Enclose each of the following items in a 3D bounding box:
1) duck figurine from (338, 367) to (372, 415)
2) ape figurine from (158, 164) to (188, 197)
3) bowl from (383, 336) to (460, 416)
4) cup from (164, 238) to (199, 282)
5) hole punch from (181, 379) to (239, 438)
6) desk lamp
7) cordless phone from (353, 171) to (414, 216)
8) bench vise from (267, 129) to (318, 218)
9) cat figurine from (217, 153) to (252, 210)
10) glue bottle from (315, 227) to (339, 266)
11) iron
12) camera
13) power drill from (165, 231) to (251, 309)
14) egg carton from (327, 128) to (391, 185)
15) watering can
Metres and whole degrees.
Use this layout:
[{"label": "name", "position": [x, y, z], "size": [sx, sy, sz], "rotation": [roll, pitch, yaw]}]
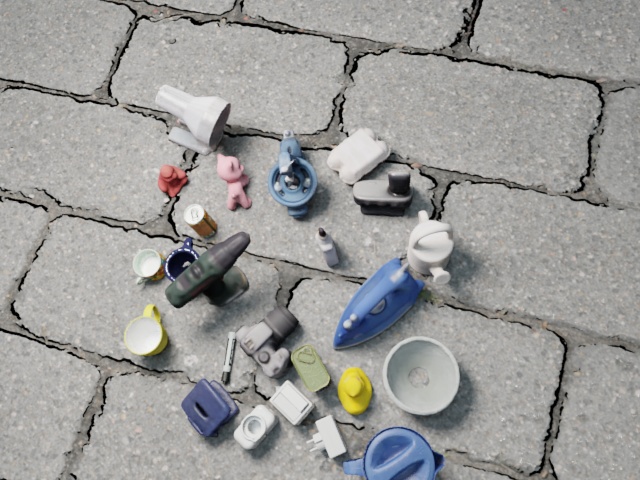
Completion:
[{"label": "duck figurine", "position": [0.076, 0.333, 1.269], "size": [0.077, 0.086, 0.104], "rotation": [-4, 72, 5]}, {"label": "ape figurine", "position": [-0.385, -0.164, 1.475], "size": [0.078, 0.092, 0.076], "rotation": [-13, 71, 2]}, {"label": "bowl", "position": [0.222, 0.302, 1.268], "size": [0.167, 0.075, 0.167], "rotation": [-2, 72, 6]}, {"label": "cup", "position": [-0.319, 0.060, 1.395], "size": [0.091, 0.095, 0.118], "rotation": [4, 73, 8]}, {"label": "hole punch", "position": [-0.252, 0.380, 1.288], "size": [0.101, 0.091, 0.108], "rotation": [-43, 73, -8]}, {"label": "desk lamp", "position": [-0.314, -0.301, 1.446], "size": [0.203, 0.214, 0.118], "rotation": [23, 76, 13]}, {"label": "cordless phone", "position": [0.149, -0.130, 1.355], "size": [0.147, 0.185, 0.094], "rotation": [-1, 72, 7]}, {"label": "bench vise", "position": [-0.083, -0.177, 1.377], "size": [0.121, 0.220, 0.207], "rotation": [-24, 71, -1]}, {"label": "cat figurine", "position": [-0.220, -0.153, 1.439], "size": [0.067, 0.118, 0.128], "rotation": [-11, 71, 3]}, {"label": "glue bottle", "position": [0.012, 0.005, 1.334], "size": [0.037, 0.173, 0.078], "rotation": [-22, 71, 0]}, {"label": "iron", "position": [0.117, 0.148, 1.293], "size": [0.258, 0.141, 0.118], "rotation": [-44, 73, -8]}, {"label": "camera", "position": [-0.106, 0.225, 1.315], "size": [0.137, 0.101, 0.143], "rotation": [-44, 73, -8]}, {"label": "power drill", "position": [-0.237, 0.080, 1.319], "size": [0.230, 0.208, 0.075], "rotation": [-37, 72, -6]}, {"label": "egg carton", "position": [0.097, -0.212, 1.448], "size": [0.150, 0.069, 0.107], "rotation": [-39, 72, -6]}, {"label": "watering can", "position": [0.255, 0.014, 1.292], "size": [0.101, 0.194, 0.172], "rotation": [-34, 72, -5]}]
